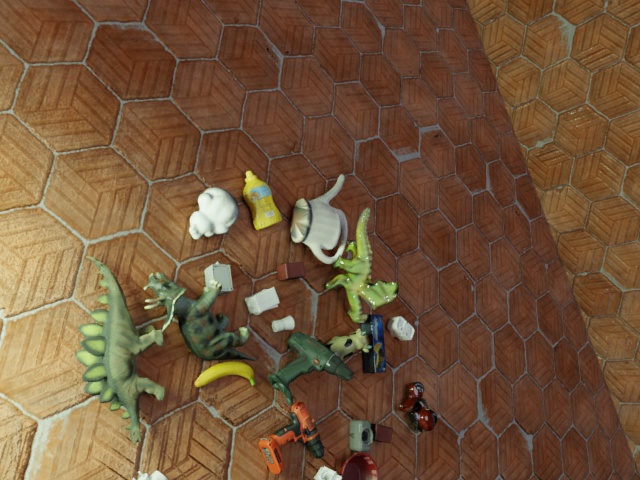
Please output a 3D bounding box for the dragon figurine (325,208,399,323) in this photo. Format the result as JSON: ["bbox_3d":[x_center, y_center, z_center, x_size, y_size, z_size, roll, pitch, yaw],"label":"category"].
[{"bbox_3d":[0.166,0.117,1.754,0.245,0.402,0.123,33,29,19],"label":"dragon figurine"}]

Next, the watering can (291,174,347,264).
[{"bbox_3d":[0.005,-0.091,1.808,0.223,0.103,0.353,15,67,-35],"label":"watering can"}]

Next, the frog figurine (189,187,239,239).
[{"bbox_3d":[-0.323,-0.077,1.532,0.162,0.122,0.135,-46,127,-50],"label":"frog figurine"}]
